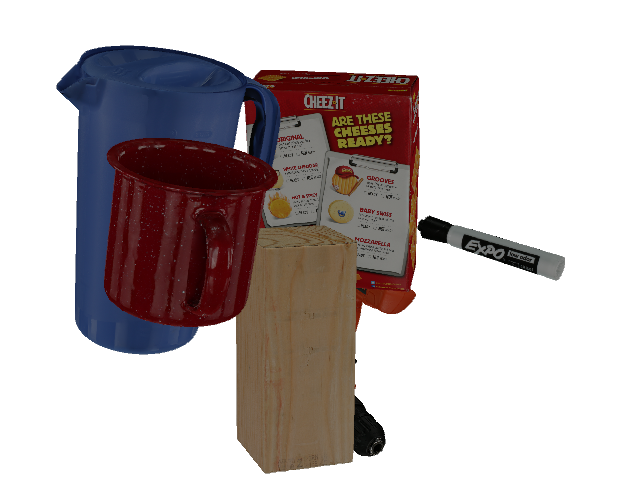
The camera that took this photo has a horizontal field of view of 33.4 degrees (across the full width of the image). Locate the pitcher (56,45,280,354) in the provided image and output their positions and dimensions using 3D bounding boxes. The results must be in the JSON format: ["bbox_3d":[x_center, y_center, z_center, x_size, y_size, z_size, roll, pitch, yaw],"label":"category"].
[{"bbox_3d":[-0.132,-0.033,0.892,0.149,0.243,0.144,15,23,12],"label":"pitcher"}]

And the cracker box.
[{"bbox_3d":[0.015,-0.060,1.072,0.164,0.214,0.072,4,29,11],"label":"cracker box"}]

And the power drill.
[{"bbox_3d":[0.036,0.125,1.198,0.057,0.188,0.185,13,15,-42],"label":"power drill"}]

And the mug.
[{"bbox_3d":[-0.071,0.000,0.580,0.093,0.081,0.117,1,22,-26],"label":"mug"}]

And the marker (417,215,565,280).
[{"bbox_3d":[0.130,0.004,0.829,0.121,0.020,0.020,19,10,30],"label":"marker"}]

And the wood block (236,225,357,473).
[{"bbox_3d":[-0.023,0.096,0.982,0.090,0.206,0.091,-3,12,-20],"label":"wood block"}]
